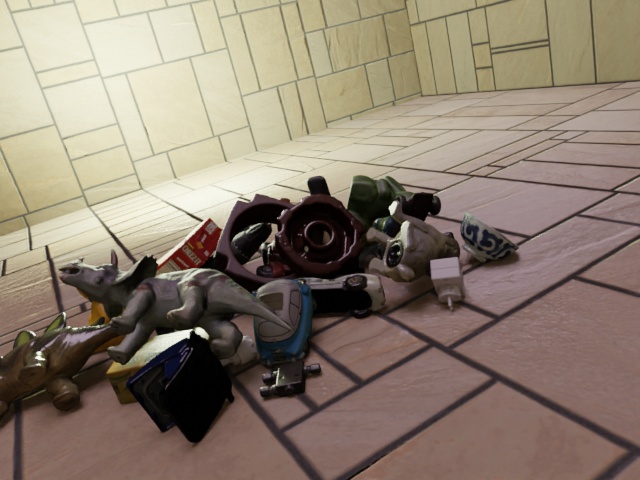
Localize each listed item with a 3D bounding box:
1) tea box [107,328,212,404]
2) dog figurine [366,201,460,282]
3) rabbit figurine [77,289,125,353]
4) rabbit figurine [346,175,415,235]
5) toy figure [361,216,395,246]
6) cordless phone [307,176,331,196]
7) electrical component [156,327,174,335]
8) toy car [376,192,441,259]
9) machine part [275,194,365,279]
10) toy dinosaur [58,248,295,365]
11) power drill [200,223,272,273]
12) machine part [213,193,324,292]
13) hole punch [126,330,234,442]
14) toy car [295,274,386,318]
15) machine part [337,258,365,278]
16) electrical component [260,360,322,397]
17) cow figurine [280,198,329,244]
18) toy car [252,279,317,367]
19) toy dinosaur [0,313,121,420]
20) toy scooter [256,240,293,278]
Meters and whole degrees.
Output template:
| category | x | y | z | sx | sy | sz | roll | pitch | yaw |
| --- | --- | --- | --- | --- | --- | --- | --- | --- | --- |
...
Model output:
| category | x | y | z | sx | sy | sz | roll | pitch | yaw |
| --- | --- | --- | --- | --- | --- | --- | --- | --- | --- |
| tea box | -0.257 | 0.209 | 0.912 | 0.170 | 0.068 | 0.098 | -12 | 20 | 4 |
| dog figurine | 0.198 | 0.034 | 0.992 | 0.121 | 0.190 | 0.172 | -44 | 33 | 41 |
| rabbit figurine | -0.440 | 0.133 | 1.101 | 0.162 | 0.173 | 0.122 | -12 | 15 | 19 |
| rabbit figurine | 0.144 | -0.073 | 1.163 | 0.170 | 0.121 | 0.159 | 12 | 20 | 3 |
| toy figure | 0.145 | -0.025 | 1.255 | 0.180 | 0.082 | 0.089 | 3 | 29 | 45 |
| cordless phone | -0.027 | -0.064 | 1.332 | 0.147 | 0.184 | 0.089 | -7 | 25 | 20 |
| electrical component | -0.298 | 0.145 | 1.138 | 0.115 | 0.058 | 0.134 | -18 | 20 | -16 |
| toy car | 0.175 | -0.025 | 1.084 | 0.089 | 0.202 | 0.053 | 0 | 46 | -13 |
| machine part | -0.002 | -0.003 | 1.064 | 0.179 | 0.179 | 0.056 | -21 | -24 | -18 |
| toy dinosaur | -0.224 | 0.098 | 0.886 | 0.405 | 0.131 | 0.192 | 0 | 40 | 9 |
| power drill | -0.197 | 0.021 | 1.298 | 0.232 | 0.086 | 0.207 | -40 | 16 | 7 |
| machine part | -0.105 | 0.018 | 1.115 | 0.201 | 0.087 | 0.201 | 18 | 58 | -3 |
| hole punch | -0.200 | 0.213 | 0.779 | 0.092 | 0.142 | 0.116 | -6 | 32 | 35 |
| toy car | 0.021 | 0.104 | 0.994 | 0.202 | 0.073 | 0.056 | -6 | 25 | 23 |
| machine part | 0.058 | 0.050 | 1.117 | 0.084 | 0.039 | 0.139 | -17 | 44 | 23 |
| electrical component | -0.044 | 0.212 | 0.819 | 0.094 | 0.021 | 0.063 | -12 | 19 | 4 |
| cow figurine | -0.004 | -0.027 | 1.242 | 0.195 | 0.127 | 0.085 | 7 | -3 | 18 |
| toy car | -0.070 | 0.124 | 0.903 | 0.109 | 0.102 | 0.162 | -8 | 49 | 14 |
| toy dinosaur | -0.482 | 0.212 | 0.960 | 0.472 | 0.104 | 0.199 | -20 | 28 | -7 |
| toy scooter | -0.069 | 0.046 | 1.223 | 0.135 | 0.075 | 0.184 | -10 | 21 | 4 |
